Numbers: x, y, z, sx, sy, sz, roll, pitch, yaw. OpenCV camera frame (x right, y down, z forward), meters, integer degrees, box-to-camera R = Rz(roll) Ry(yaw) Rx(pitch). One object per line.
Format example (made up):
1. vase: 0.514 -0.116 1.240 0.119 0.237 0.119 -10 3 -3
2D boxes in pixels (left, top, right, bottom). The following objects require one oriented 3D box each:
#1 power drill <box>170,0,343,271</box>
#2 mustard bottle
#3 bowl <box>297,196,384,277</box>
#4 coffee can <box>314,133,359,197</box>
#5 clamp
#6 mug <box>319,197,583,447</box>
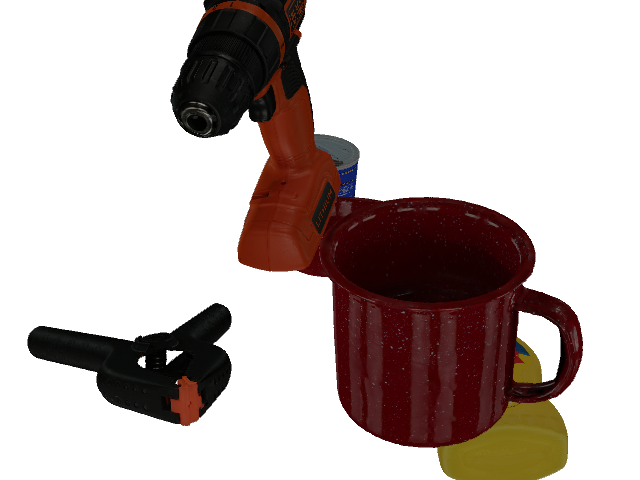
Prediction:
1. power drill: -0.034 -0.072 0.667 0.057 0.188 0.184 7 43 15
2. mustard bottle: 0.134 0.118 0.870 0.096 0.058 0.191 -6 26 2
3. bowl: 0.015 -0.001 1.111 0.162 0.055 0.162 0 16 0
4. coffee can: -0.006 -0.053 1.375 0.103 0.140 0.103 3 28 -2
5. clamp: -0.114 0.086 0.791 0.164 0.036 0.210 -9 14 -26
6. mug: 0.058 0.040 0.476 0.117 0.081 0.093 11 33 21
